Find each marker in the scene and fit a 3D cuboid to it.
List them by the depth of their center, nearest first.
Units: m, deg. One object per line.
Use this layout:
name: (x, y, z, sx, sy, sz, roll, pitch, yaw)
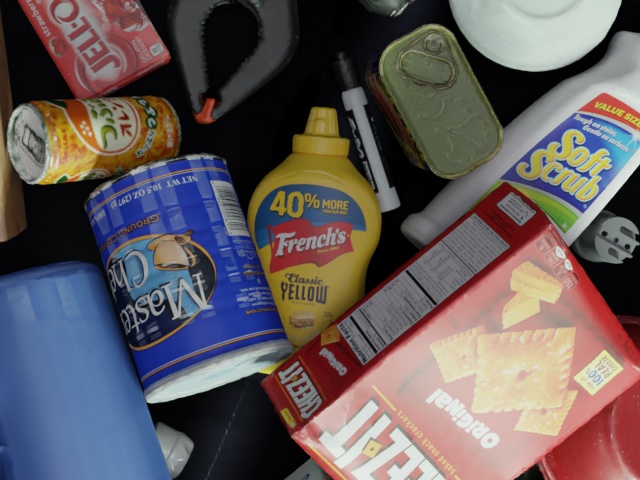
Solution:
marker: (0.033, -0.080, 0.782, 0.020, 0.020, 0.121, -18, 98, -4)

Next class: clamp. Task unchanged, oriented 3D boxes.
clamp: (-0.060, -0.187, 0.752, 0.164, 0.036, 0.210, 24, 89, -7)

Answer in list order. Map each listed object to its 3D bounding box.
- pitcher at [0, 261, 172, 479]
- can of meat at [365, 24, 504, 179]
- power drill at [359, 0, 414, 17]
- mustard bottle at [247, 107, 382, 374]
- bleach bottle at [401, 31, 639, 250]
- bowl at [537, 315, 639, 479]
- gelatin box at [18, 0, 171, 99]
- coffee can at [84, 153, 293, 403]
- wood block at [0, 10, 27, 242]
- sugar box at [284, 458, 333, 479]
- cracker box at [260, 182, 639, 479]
pitcher: (-0.172, 0.143, 0.693, 0.145, 0.149, 0.243, -16, 85, -12)
can of meat: (0.077, -0.096, 0.753, 0.057, 0.084, 0.102, -30, 98, -3)
power drill: (0.046, -0.267, 0.722, 0.187, 0.057, 0.184, -42, 92, -13)
mustard bottle: (-0.005, 0.001, 0.766, 0.096, 0.058, 0.191, 6, 95, 8)
bleach bottle: (0.178, -0.069, 0.779, 0.102, 0.068, 0.251, 42, 88, -12)
bowl: (0.239, 0.136, 0.790, 0.162, 0.055, 0.162, 2, 85, -18)
gelatin box: (-0.157, -0.148, 0.747, 0.073, 0.030, 0.089, -29, 94, -2)
coffee can: (-0.089, 0.026, 0.718, 0.102, 0.103, 0.140, -19, 78, -4)
wood block: (-0.258, -0.101, 0.713, 0.090, 0.090, 0.206, -6, 97, -6)
sugar box: (-0.055, 0.237, 0.769, 0.176, 0.093, 0.048, -35, 101, -1)
cracker box: (0.095, 0.092, 0.719, 0.213, 0.072, 0.164, -40, 123, 1)
